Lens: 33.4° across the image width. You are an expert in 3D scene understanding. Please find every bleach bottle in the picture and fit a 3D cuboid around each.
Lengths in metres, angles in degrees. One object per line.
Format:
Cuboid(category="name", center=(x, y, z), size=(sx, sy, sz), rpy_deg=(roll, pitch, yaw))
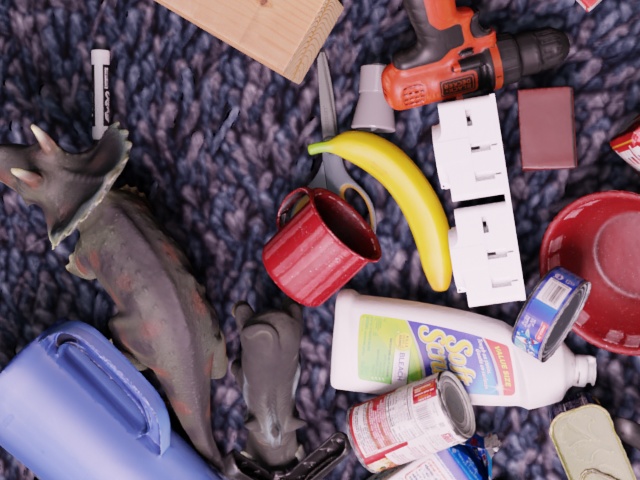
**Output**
Cuboid(category="bleach bottle", center=(0.139, 0.108, 1.037), size=(0.251, 0.068, 0.102), rpy_deg=(4, 94, 8))

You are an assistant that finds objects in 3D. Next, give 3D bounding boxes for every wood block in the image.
Cuboid(category="wood block", center=(-0.092, -0.246, 1.047), size=(0.206, 0.090, 0.091), rpy_deg=(32, 97, 7))

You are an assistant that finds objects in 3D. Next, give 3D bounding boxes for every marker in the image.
Cuboid(category="marker", center=(-0.229, -0.137, 1.112), size=(0.020, 0.020, 0.121), rpy_deg=(1, 93, 10))

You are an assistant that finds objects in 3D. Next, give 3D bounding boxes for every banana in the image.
Cuboid(category="banana", center=(0.077, -0.041, 1.051), size=(0.070, 0.037, 0.198), rpy_deg=(-42, 91, 13))

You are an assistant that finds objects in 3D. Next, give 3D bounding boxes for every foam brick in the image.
Cuboid(category="foam brick", center=(0.216, -0.105, 1.017), size=(0.051, 0.053, 0.078), rpy_deg=(-3, 91, 10))

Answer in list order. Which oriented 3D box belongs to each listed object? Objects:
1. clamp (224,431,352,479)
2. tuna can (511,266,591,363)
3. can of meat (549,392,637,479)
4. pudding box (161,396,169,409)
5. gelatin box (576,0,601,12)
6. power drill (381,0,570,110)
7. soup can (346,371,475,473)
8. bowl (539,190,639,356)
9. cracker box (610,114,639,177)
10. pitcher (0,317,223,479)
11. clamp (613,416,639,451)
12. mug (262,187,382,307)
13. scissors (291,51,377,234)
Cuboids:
Cuboid(category="clamp", center=(-0.027, 0.239, 1.038), size=(0.120, 0.171, 0.039), rpy_deg=(-8, 54, -3))
Cuboid(category="tuna can", center=(0.210, 0.067, 0.973), size=(0.034, 0.086, 0.086), rpy_deg=(31, 98, 23))
Cuboid(category="can of meat", center=(0.256, 0.199, 1.008), size=(0.057, 0.084, 0.102), rpy_deg=(-23, 88, 10))
Cuboid(category="pudding box", center=(-0.228, 0.180, 1.117), size=(0.113, 0.039, 0.090), rpy_deg=(32, 98, 7))
Cuboid(category="gelatin box", center=(0.264, -0.274, 1.012), size=(0.089, 0.030, 0.073), rpy_deg=(-42, 84, 9))
Cuboid(category="power drill", center=(0.138, -0.214, 0.970), size=(0.184, 0.057, 0.187), rpy_deg=(-16, 130, -4))
Cuboid(category="soup can", center=(0.085, 0.169, 0.995), size=(0.102, 0.068, 0.068), rpy_deg=(-26, 88, 25))
Cuboid(category="bowl", center=(0.289, 0.023, 0.990), size=(0.162, 0.055, 0.162), rpy_deg=(15, 117, 30))
Cuboid(category="cracker box", center=(0.357, -0.031, 0.939), size=(0.072, 0.164, 0.214), rpy_deg=(-42, 86, 7))
Cuboid(category="pitcher", center=(-0.205, 0.194, 1.028), size=(0.243, 0.149, 0.145), rpy_deg=(42, 80, -1))
Cuboid(category="clamp", center=(0.359, 0.213, 0.988), size=(0.164, 0.036, 0.210), rpy_deg=(-21, 97, -21))
Cuboid(category="mug", center=(-0.007, 0.001, 1.034), size=(0.082, 0.093, 0.117), rpy_deg=(-44, 59, 22))
Cuboid(category="scissors", center=(-0.004, -0.079, 1.076), size=(0.096, 0.016, 0.202), rpy_deg=(-21, 89, 11))
